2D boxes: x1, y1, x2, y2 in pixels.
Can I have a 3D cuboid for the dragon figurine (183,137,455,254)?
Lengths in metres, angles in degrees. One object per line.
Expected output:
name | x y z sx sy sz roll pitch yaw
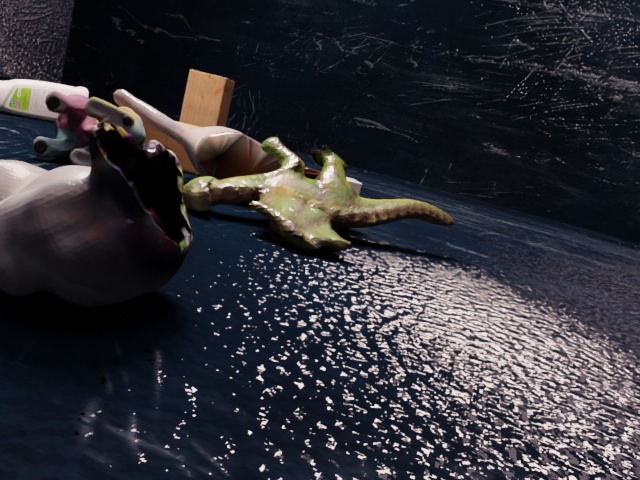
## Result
dragon figurine | 0.002 -0.036 0.717 0.410 0.120 0.248 13 28 2

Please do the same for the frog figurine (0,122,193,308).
frog figurine | -0.175 -0.005 0.346 0.159 0.121 0.139 -20 17 9

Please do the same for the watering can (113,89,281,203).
watering can | -0.192 -0.156 0.888 0.345 0.104 0.226 26 5 -24
